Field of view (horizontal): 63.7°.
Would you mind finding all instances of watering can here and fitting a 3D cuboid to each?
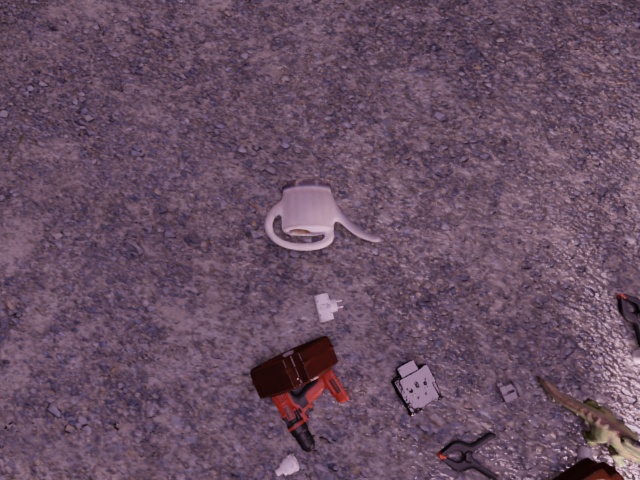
[{"bbox_3d":[0.005,-0.079,1.568,0.348,0.102,0.227,-1,74,-3],"label":"watering can"}]

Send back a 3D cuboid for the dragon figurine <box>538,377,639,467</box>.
[{"bbox_3d":[0.793,0.515,1.372,0.411,0.240,0.123,36,81,5],"label":"dragon figurine"}]
